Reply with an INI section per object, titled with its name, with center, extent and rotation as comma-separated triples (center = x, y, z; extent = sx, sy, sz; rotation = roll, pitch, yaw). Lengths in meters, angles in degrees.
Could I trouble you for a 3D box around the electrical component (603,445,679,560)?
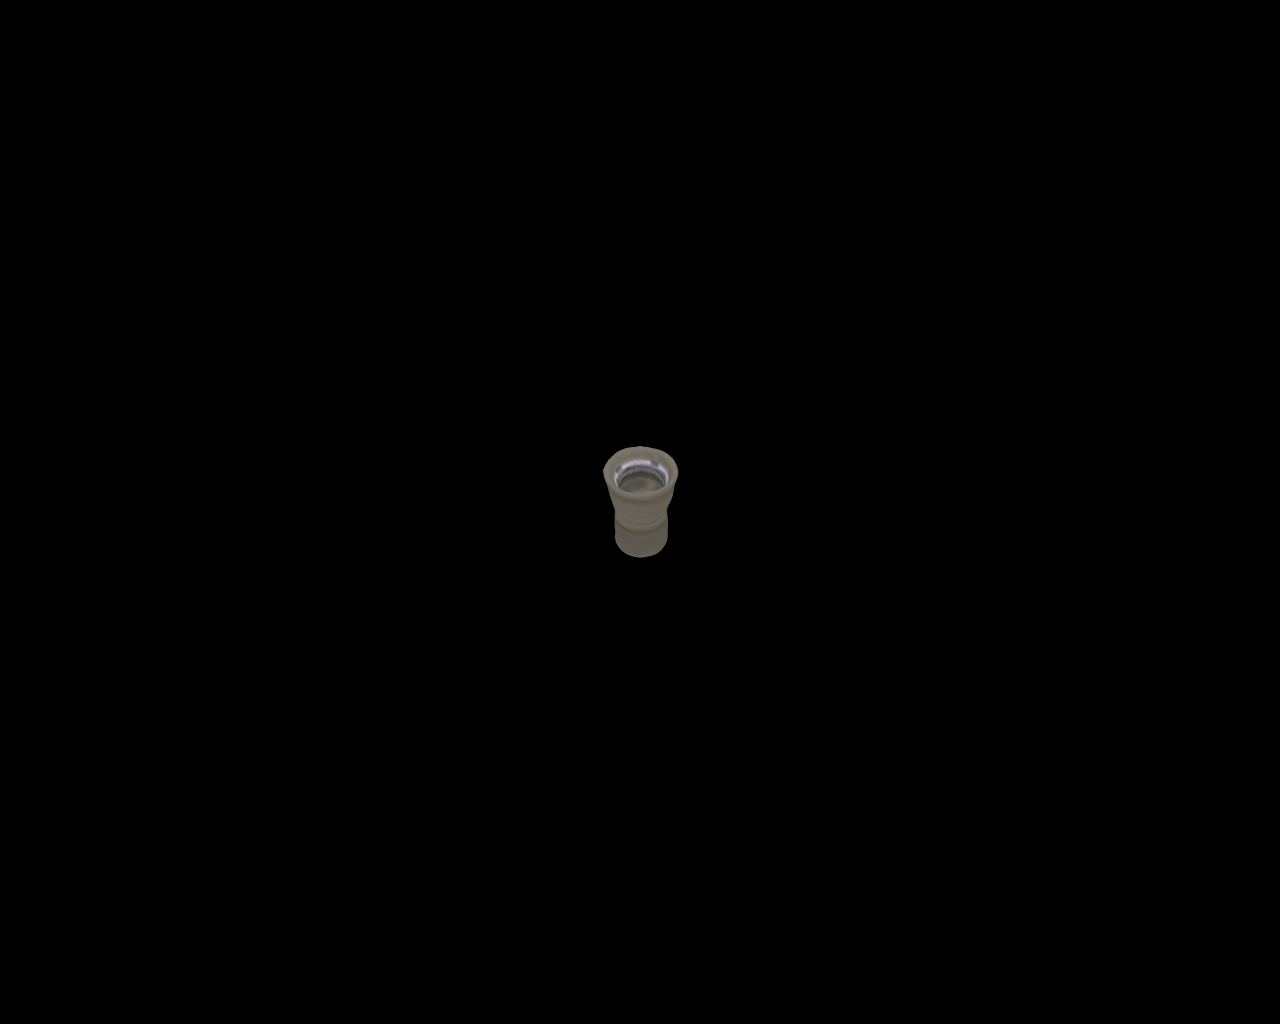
[electrical component]
center = 0.001, -0.003, 0.650
extent = 0.044, 0.044, 0.065
rotation = 0, -44, 0
